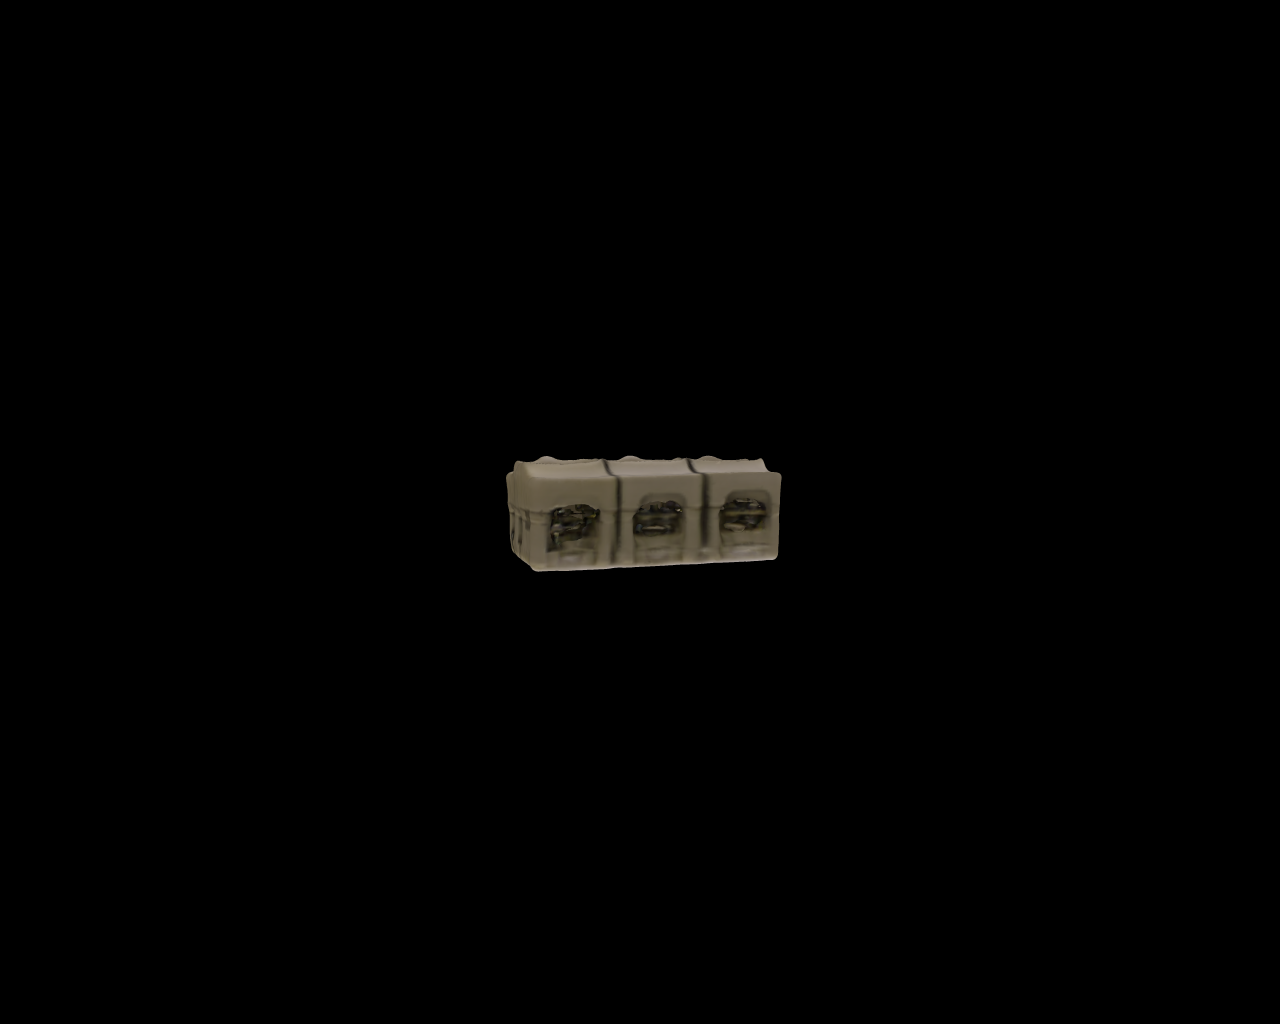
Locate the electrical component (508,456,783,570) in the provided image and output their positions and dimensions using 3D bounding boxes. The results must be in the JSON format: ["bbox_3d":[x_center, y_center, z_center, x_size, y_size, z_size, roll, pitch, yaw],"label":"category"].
[{"bbox_3d":[0.001,-0.003,0.650,0.150,0.061,0.089,-1,4,-15],"label":"electrical component"}]
